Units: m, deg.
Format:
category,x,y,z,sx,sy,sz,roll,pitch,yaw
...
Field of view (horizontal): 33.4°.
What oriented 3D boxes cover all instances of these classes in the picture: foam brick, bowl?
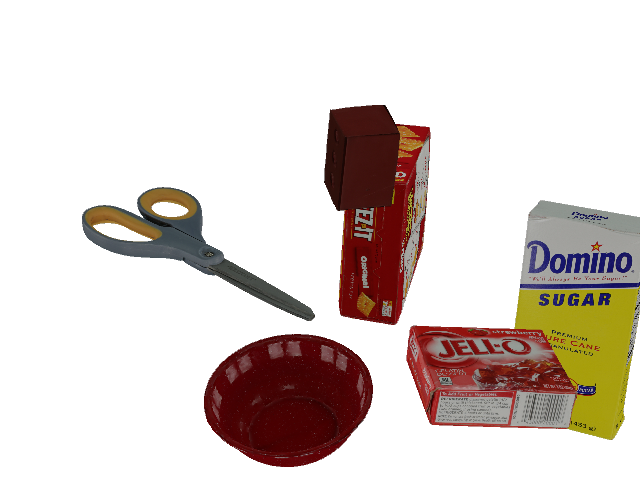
category,x,y,z,sx,sy,sz,roll,pitch,yaw
foam brick,0.036,-0.073,0.943,0.051,0.078,0.053,-4,35,-13
bowl,-0.028,0.163,1.023,0.162,0.055,0.162,-4,37,3

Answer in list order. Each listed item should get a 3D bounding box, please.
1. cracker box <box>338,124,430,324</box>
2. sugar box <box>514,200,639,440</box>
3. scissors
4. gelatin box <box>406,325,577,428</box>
category,x,y,z,sx,sy,sz,roll,pitch,yaw
cracker box,0.075,-0.026,1.205,0.072,0.164,0.213,7,23,11
sugar box,0.204,0.063,0.849,0.093,0.176,0.048,11,23,23
scissors,-0.076,0.003,0.763,0.202,0.016,0.096,16,35,20
gelatin box,0.102,0.082,0.654,0.089,0.030,0.073,3,25,-8
